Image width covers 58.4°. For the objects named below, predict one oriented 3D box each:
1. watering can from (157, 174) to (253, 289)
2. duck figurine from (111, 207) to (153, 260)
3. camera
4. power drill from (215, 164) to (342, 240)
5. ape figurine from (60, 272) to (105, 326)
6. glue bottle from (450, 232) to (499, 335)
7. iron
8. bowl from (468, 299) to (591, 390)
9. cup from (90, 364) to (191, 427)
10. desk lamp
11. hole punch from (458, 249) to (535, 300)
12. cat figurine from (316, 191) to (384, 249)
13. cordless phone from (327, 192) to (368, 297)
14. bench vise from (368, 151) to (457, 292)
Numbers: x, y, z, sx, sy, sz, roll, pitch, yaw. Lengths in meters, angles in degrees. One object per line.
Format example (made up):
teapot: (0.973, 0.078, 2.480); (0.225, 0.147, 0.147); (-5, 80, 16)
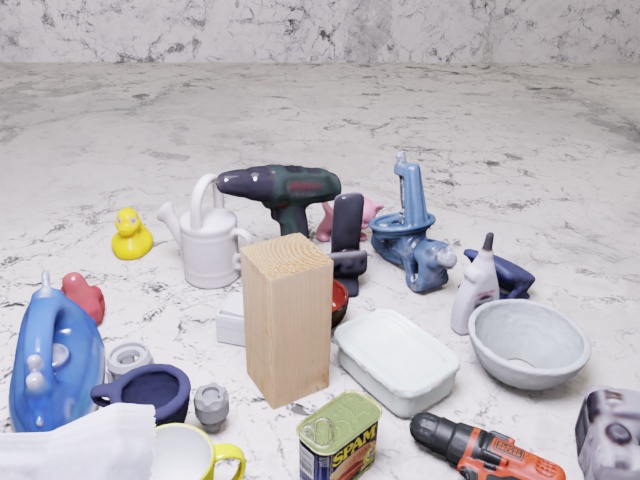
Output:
watering can: (-0.200, -0.021, 0.992); (0.173, 0.194, 0.101); (1, 30, -2)
duck figurine: (-0.363, -0.022, 1.096); (0.077, 0.086, 0.104); (-2, 30, -6)
camera: (0.377, 0.237, 0.659); (0.136, 0.101, 0.143); (9, 30, 13)
power drill: (-0.069, -0.039, 1.015); (0.230, 0.208, 0.075); (-15, 34, -27)
ape figurine: (-0.376, 0.089, 0.892); (0.078, 0.092, 0.075); (-19, 35, -31)
glue bottle: (0.247, 0.065, 0.883); (0.078, 0.173, 0.037); (-14, 33, -25)
iron: (-0.344, 0.156, 0.726); (0.119, 0.141, 0.257); (-8, 31, -16)
bowl: (0.291, 0.160, 0.818); (0.167, 0.075, 0.167); (1, 30, 0)
cup: (-0.210, 0.210, 0.684); (0.117, 0.095, 0.091); (2, 30, 1)
desk lamp: (-0.236, 0.245, 0.501); (0.203, 0.214, 0.117); (-6, 30, -13)
hole punch: (0.304, 0.056, 0.985); (0.101, 0.091, 0.108); (-20, 36, -32)
cat figurine: (0.058, -0.049, 1.131); (0.127, 0.118, 0.067); (14, 32, 22)
cordless phone: (0.009, 0.003, 0.968); (0.148, 0.185, 0.094); (-8, 31, -16)
bench vise: (0.175, -0.035, 1.008); (0.206, 0.220, 0.122); (26, 38, 36)
